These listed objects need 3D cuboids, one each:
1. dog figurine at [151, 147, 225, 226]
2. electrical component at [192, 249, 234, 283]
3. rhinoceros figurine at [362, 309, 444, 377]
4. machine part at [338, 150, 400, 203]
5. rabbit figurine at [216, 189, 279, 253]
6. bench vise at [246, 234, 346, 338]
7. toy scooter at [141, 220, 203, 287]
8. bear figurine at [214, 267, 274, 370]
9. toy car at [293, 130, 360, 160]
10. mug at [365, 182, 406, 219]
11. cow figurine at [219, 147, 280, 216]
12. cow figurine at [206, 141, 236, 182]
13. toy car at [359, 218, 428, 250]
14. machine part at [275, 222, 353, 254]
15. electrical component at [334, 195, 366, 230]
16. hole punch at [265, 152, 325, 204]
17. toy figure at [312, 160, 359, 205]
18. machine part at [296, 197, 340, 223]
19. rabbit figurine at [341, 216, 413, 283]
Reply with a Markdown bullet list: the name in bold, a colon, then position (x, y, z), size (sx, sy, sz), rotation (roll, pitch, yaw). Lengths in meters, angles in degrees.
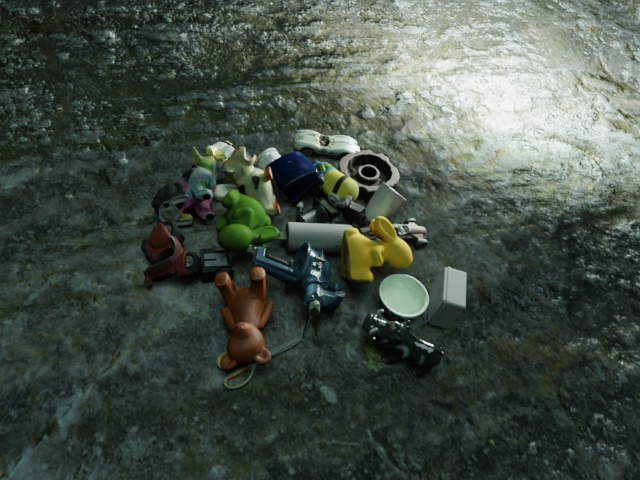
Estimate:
- **dog figurine**: position (-0.340, -0.146, 1.400), size (0.192, 0.108, 0.219), rotation (-10, 45, -6)
- **electrical component**: position (-0.268, 0.060, 1.284), size (0.119, 0.047, 0.075), rotation (0, 51, -14)
- **rhinoceros figurine**: position (0.180, 0.228, 1.197), size (0.190, 0.112, 0.073), rotation (29, 53, 2)
- **machine part**: position (0.138, -0.185, 1.562), size (0.179, 0.056, 0.179), rotation (5, 50, -6)
- **rabbit figurine**: position (-0.190, -0.018, 1.311), size (0.159, 0.121, 0.170), rotation (27, 31, -9)
- **bench vise**: position (-0.062, 0.081, 1.248), size (0.240, 0.128, 0.224), rotation (25, 41, -14)
- **toy scooter**: position (-0.368, 0.039, 1.263), size (0.135, 0.075, 0.184), rotation (-35, 55, -10)
- **bear figurine**: position (-0.166, 0.171, 1.153), size (0.120, 0.131, 0.196), rotation (-7, 37, 4)
- **toy car**: position (0.021, -0.286, 1.618), size (0.202, 0.056, 0.073), rotation (7, 50, -5)
- **mug**: position (0.173, -0.093, 1.471), size (0.081, 0.109, 0.107), rotation (42, 99, 15)
- **cow figurine**: position (-0.183, -0.146, 1.391), size (0.127, 0.194, 0.085), rotation (-16, 18, -4)
- **cow figurine**: position (-0.236, -0.215, 1.505), size (0.167, 0.068, 0.098), rotation (35, 47, 15)
- **toy car**: position (0.199, -0.019, 1.422), size (0.202, 0.053, 0.089), rotation (2, 53, -28)
- **machine part**: position (-0.003, -0.004, 1.370), size (0.243, 0.079, 0.079), rotation (3, 51, -10)
- **electrical component**: position (0.079, -0.067, 1.429), size (0.078, 0.102, 0.045), rotation (33, 56, 27)
- **hole punch**: position (-0.072, -0.180, 1.455), size (0.116, 0.092, 0.142), rotation (-44, 52, 3)
- **toy figure**: position (0.031, -0.163, 1.492), size (0.082, 0.089, 0.180), rotation (5, 35, -47)
- **machine part**: position (-0.011, -0.070, 1.445), size (0.084, 0.039, 0.139), rotation (44, 46, 13)
- **rabbit figurine**: position (0.141, 0.026, 1.316), size (0.173, 0.122, 0.162), rotation (1, 83, -6)
